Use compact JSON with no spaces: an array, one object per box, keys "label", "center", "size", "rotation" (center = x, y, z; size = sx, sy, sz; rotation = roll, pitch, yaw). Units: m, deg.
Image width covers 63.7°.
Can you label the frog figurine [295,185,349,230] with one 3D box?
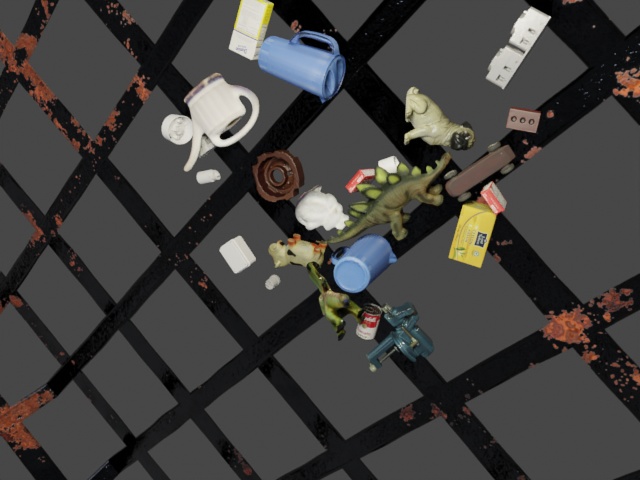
[{"label":"frog figurine","center":[0.005,-0.082,1.626],"size":[0.161,0.122,0.136],"rotation":[45,101,18]}]

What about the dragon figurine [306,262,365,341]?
[{"label":"dragon figurine","center":[0.025,0.169,1.600],"size":[0.246,0.123,0.401],"rotation":[47,164,26]}]

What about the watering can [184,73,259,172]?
[{"label":"watering can","center":[-0.364,-0.395,1.685],"size":[0.345,0.105,0.224],"rotation":[-34,92,13]}]
